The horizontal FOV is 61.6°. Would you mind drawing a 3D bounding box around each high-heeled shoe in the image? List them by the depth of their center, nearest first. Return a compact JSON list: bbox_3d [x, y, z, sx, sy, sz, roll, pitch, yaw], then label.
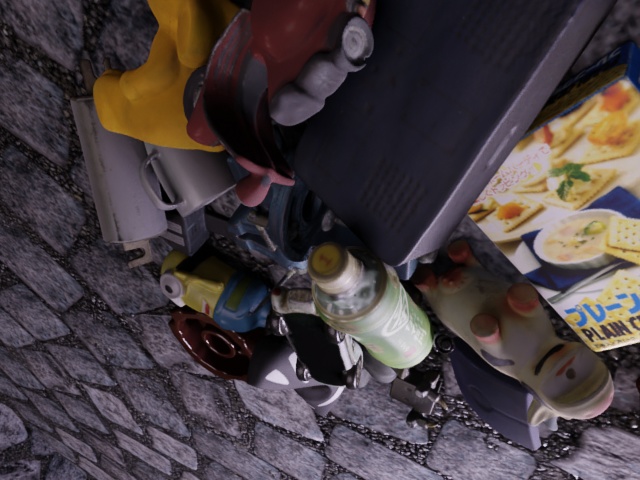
[{"bbox_3d":[-0.033,0.214,0.757,0.086,0.145,0.248,9,131,28],"label":"high-heeled shoe"}]

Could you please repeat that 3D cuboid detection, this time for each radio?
[{"bbox_3d":[0.080,-0.105,0.385,0.131,0.073,0.229,43,124,21],"label":"radio"}]

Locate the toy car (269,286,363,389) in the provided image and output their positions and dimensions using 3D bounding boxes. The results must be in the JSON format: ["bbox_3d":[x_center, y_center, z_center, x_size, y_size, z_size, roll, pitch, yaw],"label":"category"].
[{"bbox_3d":[0.001,0.106,0.576,0.074,0.056,0.201,5,144,17],"label":"toy car"}]

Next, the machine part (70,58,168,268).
[{"bbox_3d":[-0.231,-0.085,0.628,0.079,0.079,0.243,3,110,31],"label":"machine part"}]

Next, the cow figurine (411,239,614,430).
[{"bbox_3d":[0.181,0.093,0.501,0.127,0.085,0.195,51,175,-35],"label":"cow figurine"}]

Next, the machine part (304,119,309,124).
[{"bbox_3d":[0.044,-0.119,0.479,0.139,0.039,0.084,10,130,26],"label":"machine part"}]

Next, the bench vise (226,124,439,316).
[{"bbox_3d":[0.004,-0.009,0.553,0.241,0.129,0.223,19,139,24],"label":"bench vise"}]

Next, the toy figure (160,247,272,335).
[{"bbox_3d":[-0.136,0.071,0.745,0.180,0.089,0.082,22,123,2],"label":"toy figure"}]

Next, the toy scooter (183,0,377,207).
[{"bbox_3d":[-0.028,-0.101,0.353,0.075,0.135,0.184,20,135,-41],"label":"toy scooter"}]

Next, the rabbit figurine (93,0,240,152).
[{"bbox_3d":[-0.123,-0.171,0.478,0.163,0.122,0.173,26,115,47],"label":"rabbit figurine"}]

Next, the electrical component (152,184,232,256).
[{"bbox_3d":[-0.173,-0.020,0.709,0.119,0.048,0.074,24,138,15],"label":"electrical component"}]

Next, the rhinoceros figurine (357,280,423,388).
[{"bbox_3d":[0.064,0.119,0.660,0.112,0.073,0.190,18,135,17],"label":"rhinoceros figurine"}]

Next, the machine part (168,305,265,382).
[{"bbox_3d":[-0.152,0.152,0.847,0.180,0.056,0.179,19,137,19],"label":"machine part"}]

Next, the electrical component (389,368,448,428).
[{"bbox_3d":[0.131,0.207,0.718,0.078,0.045,0.102,23,137,12],"label":"electrical component"}]

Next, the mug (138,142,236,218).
[{"bbox_3d":[-0.157,-0.085,0.601,0.081,0.109,0.107,-25,98,51],"label":"mug"}]

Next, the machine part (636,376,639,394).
[{"bbox_3d":[0.411,0.180,0.480,0.202,0.087,0.200,-10,122,40],"label":"machine part"}]

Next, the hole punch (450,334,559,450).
[{"bbox_3d":[0.200,0.157,0.598,0.116,0.092,0.142,5,134,35],"label":"hole punch"}]
